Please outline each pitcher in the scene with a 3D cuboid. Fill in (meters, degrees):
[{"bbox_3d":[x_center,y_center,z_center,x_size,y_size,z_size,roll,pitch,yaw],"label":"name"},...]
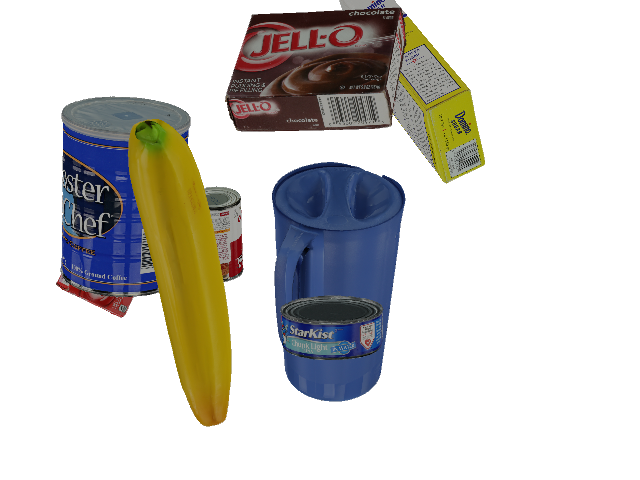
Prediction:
[{"bbox_3d":[0.010,0.054,1.120,0.149,0.243,0.145,-8,35,-14],"label":"pitcher"}]

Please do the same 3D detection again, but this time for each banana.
[{"bbox_3d":[-0.079,0.010,0.590,0.037,0.198,0.069,-4,33,9],"label":"banana"}]

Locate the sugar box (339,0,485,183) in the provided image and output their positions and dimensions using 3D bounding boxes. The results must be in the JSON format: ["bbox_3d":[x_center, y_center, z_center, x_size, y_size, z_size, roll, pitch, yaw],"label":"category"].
[{"bbox_3d":[0.077,-0.139,0.914,0.048,0.176,0.093,-25,-40,-3],"label":"sugar box"}]

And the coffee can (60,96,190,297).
[{"bbox_3d":[-0.162,-0.038,0.884,0.103,0.140,0.103,5,22,-2],"label":"coffee can"}]

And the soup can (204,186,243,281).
[{"bbox_3d":[-0.131,-0.008,1.326,0.068,0.102,0.068,0,26,0],"label":"soup can"}]

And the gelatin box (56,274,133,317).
[{"bbox_3d":[-0.215,0.024,1.086,0.073,0.089,0.030,32,-11,-38],"label":"gelatin box"}]

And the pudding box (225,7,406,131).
[{"bbox_3d":[-0.001,-0.119,0.739,0.113,0.090,0.039,2,-39,13],"label":"pudding box"}]

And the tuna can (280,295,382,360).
[{"bbox_3d":[0.009,0.072,0.890,0.086,0.034,0.086,-1,11,0],"label":"tuna can"}]
